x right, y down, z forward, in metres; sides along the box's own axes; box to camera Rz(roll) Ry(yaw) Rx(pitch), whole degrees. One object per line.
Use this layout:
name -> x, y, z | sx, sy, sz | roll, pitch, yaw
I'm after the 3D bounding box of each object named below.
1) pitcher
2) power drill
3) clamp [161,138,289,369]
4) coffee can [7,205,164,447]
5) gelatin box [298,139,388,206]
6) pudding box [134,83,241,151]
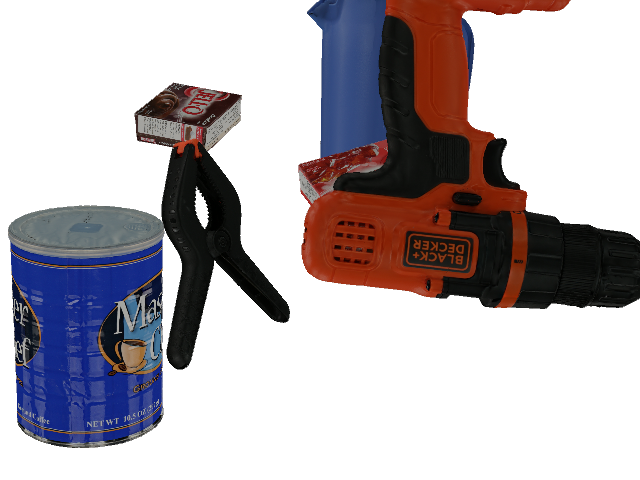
pitcher -> 0.071, -0.141, 1.148 | 0.149, 0.243, 0.144 | 8, 10, 24
power drill -> 0.089, -0.059, 0.547 | 0.184, 0.188, 0.057 | 6, 2, -5
clamp -> -0.099, 0.007, 1.031 | 0.036, 0.210, 0.164 | -8, 1, 38
coffee can -> -0.159, 0.056, 0.735 | 0.103, 0.140, 0.103 | 2, 17, -1
gelatin box -> 0.038, -0.040, 0.785 | 0.089, 0.030, 0.073 | -17, 38, -15
pudding box -> -0.153, -0.144, 1.244 | 0.090, 0.039, 0.113 | 11, 32, 14
